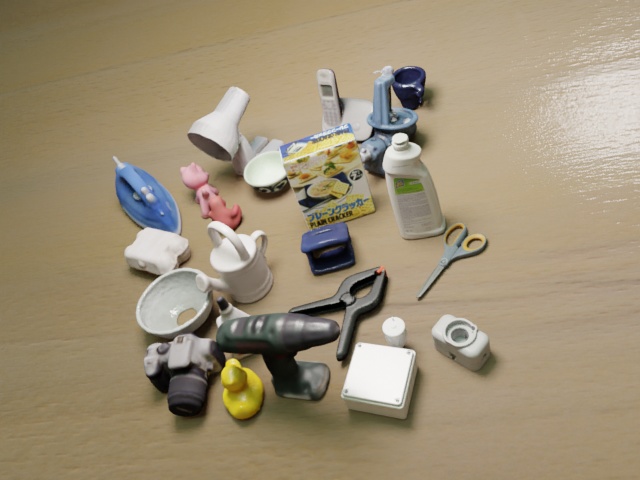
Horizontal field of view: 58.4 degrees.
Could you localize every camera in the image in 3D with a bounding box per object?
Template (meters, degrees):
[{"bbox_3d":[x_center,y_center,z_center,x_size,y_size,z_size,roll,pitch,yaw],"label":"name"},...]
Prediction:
[{"bbox_3d":[-0.263,0.254,1.073,0.143,0.101,0.136,-11,47,10],"label":"camera"}]

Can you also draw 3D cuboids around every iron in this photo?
[{"bbox_3d":[-0.438,-0.113,1.433,0.119,0.142,0.257,-39,49,-16],"label":"iron"}]

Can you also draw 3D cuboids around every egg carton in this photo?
[{"bbox_3d":[-0.380,0.030,1.335,0.149,0.069,0.107,10,54,27],"label":"egg carton"}]

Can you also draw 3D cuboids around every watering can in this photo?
[{"bbox_3d":[-0.175,0.042,1.168,0.100,0.194,0.173,5,52,23],"label":"watering can"}]

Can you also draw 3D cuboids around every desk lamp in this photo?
[{"bbox_3d":[-0.212,-0.259,1.435,0.117,0.214,0.203,17,57,31],"label":"desk lamp"}]

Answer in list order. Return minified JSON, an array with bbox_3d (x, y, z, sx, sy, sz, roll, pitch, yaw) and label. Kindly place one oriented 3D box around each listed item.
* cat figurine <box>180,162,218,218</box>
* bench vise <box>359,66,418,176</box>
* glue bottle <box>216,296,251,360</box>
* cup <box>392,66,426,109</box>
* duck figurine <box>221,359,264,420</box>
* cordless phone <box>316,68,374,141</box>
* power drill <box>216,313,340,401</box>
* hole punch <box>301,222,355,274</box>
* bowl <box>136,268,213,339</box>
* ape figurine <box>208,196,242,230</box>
[{"bbox_3d":[-0.298,-0.136,1.421,0.067,0.118,0.127,-29,47,-7],"label":"cat figurine"},{"bbox_3d":[0.154,-0.269,1.313,0.121,0.220,0.207,4,51,22],"label":"bench vise"},{"bbox_3d":[-0.158,0.159,1.072,0.078,0.173,0.037,-27,47,-6],"label":"glue bottle"},{"bbox_3d":[0.238,-0.378,1.468,0.092,0.095,0.117,-28,47,-6],"label":"cup"},{"bbox_3d":[-0.149,0.264,1.035,0.077,0.086,0.104,-19,46,2],"label":"duck figurine"},{"bbox_3d":[0.063,-0.341,1.433,0.147,0.185,0.094,8,53,25],"label":"cordless phone"},{"bbox_3d":[-0.054,0.193,0.980,0.229,0.209,0.075,0,50,19],"label":"power drill"},{"bbox_3d":[0.011,0.004,1.208,0.108,0.091,0.101,-16,47,5],"label":"hole punch"},{"bbox_3d":[-0.292,0.144,1.199,0.167,0.075,0.167,-10,47,11],"label":"bowl"},{"bbox_3d":[-0.232,-0.067,1.355,0.077,0.092,0.076,0,50,19],"label":"ape figurine"}]
